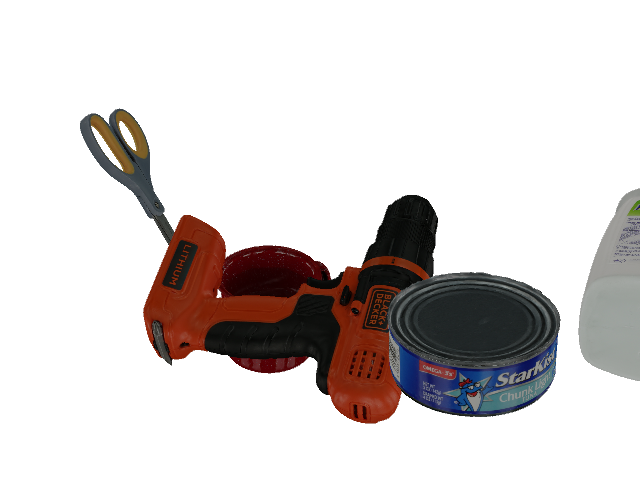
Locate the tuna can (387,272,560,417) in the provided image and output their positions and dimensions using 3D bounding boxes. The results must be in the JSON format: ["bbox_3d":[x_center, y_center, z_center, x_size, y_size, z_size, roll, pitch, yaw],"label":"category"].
[{"bbox_3d":[0.077,0.052,0.540,0.086,0.034,0.086,-2,28,1],"label":"tuna can"}]

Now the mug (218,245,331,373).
[{"bbox_3d":[-0.037,0.058,0.954,0.117,0.081,0.093,-28,42,-36],"label":"mug"}]

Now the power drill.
[{"bbox_3d":[-0.017,0.031,0.751,0.188,0.184,0.057,7,-40,14],"label":"power drill"}]

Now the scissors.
[{"bbox_3d":[-0.164,-0.048,1.049,0.016,0.201,0.096,-25,26,24],"label":"scissors"}]

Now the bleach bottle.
[{"bbox_3d":[0.236,0.011,0.698,0.103,0.068,0.250,9,23,20],"label":"bleach bottle"}]
